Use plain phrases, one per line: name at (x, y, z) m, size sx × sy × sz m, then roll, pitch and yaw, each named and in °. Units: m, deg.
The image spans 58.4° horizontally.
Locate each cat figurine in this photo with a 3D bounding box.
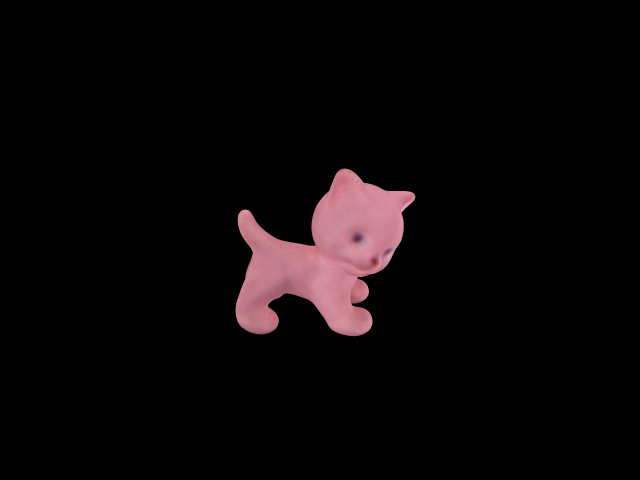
cat figurine at (0.004, 0.001, 0.400) m, size 0.128 × 0.118 × 0.067 m, roll 0°, pitch 28°, yaw 0°
